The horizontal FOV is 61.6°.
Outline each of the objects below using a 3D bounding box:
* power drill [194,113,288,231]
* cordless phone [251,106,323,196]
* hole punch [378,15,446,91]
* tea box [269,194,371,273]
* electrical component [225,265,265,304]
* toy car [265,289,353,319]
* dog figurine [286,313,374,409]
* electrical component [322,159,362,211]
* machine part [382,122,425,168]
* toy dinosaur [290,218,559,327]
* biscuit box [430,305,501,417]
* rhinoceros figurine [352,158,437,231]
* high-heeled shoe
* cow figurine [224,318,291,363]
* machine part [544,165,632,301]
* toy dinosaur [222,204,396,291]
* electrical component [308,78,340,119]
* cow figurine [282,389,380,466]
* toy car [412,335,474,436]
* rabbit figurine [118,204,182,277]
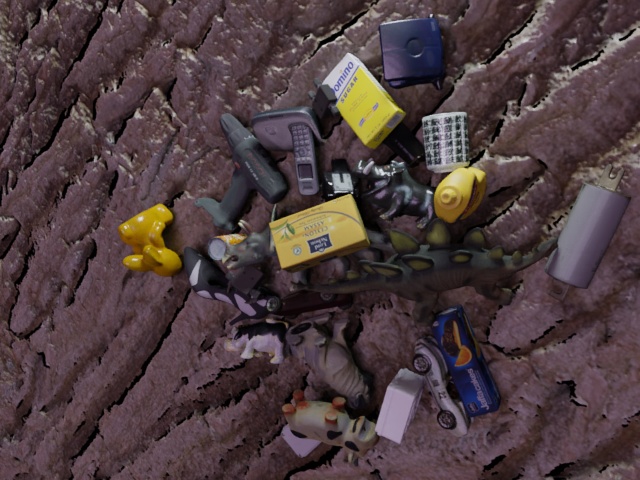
[{"bbox_3d":[-0.193,-0.139,1.214,0.232,0.086,0.207,46,106,11],"label":"power drill"},{"bbox_3d":[-0.062,-0.184,1.137,0.147,0.089,0.184,-2,100,26],"label":"cordless phone"},{"bbox_3d":[0.169,-0.348,0.999,0.116,0.092,0.142,-6,91,23],"label":"hole punch"},{"bbox_3d":[0.000,-0.010,1.025,0.170,0.068,0.098,-21,73,8],"label":"tea box"},{"bbox_3d":[-0.165,0.095,1.193,0.102,0.045,0.078,26,71,18],"label":"electrical component"},{"bbox_3d":[-0.026,0.131,1.155,0.202,0.089,0.053,-14,69,29],"label":"toy car"},{"bbox_3d":[0.018,0.269,1.155,0.172,0.121,0.190,7,122,58],"label":"dog figurine"},{"bbox_3d":[0.040,-0.112,1.094,0.075,0.119,0.047,-4,135,-9],"label":"electrical component"},{"bbox_3d":[0.152,-0.197,1.054,0.139,0.039,0.084,44,105,17],"label":"machine part"},{"bbox_3d":[0.183,0.059,0.970,0.472,0.105,0.198,-18,133,20],"label":"toy dinosaur"},{"bbox_3d":[0.280,0.232,1.033,0.063,0.059,0.202,-25,86,27],"label":"biscuit box"},{"bbox_3d":[0.148,-0.091,1.021,0.190,0.073,0.112,24,108,1],"label":"rhinoceros figurine"},{"bbox_3d":[-0.213,0.087,1.248,0.145,0.086,0.249,-38,84,22],"label":"high-heeled shoe"},{"bbox_3d":[-0.147,0.224,1.238,0.168,0.068,0.098,4,93,22],"label":"cow figurine"},{"bbox_3d":[0.451,-0.008,0.908,0.079,0.079,0.243,24,106,21],"label":"machine part"},{"bbox_3d":[0.001,-0.004,1.115,0.405,0.131,0.192,-15,91,21],"label":"toy dinosaur"},{"bbox_3d":[0.008,-0.273,1.072,0.094,0.021,0.063,59,149,19],"label":"electrical component"},{"bbox_3d":[0.027,0.388,1.106,0.195,0.085,0.127,4,121,22],"label":"cow figurine"},{"bbox_3d":[0.241,0.282,1.051,0.056,0.073,0.201,-25,86,30],"label":"toy car"},{"bbox_3d":[-0.402,0.017,1.305,0.122,0.162,0.173,-29,101,15],"label":"rabbit figurine"}]
